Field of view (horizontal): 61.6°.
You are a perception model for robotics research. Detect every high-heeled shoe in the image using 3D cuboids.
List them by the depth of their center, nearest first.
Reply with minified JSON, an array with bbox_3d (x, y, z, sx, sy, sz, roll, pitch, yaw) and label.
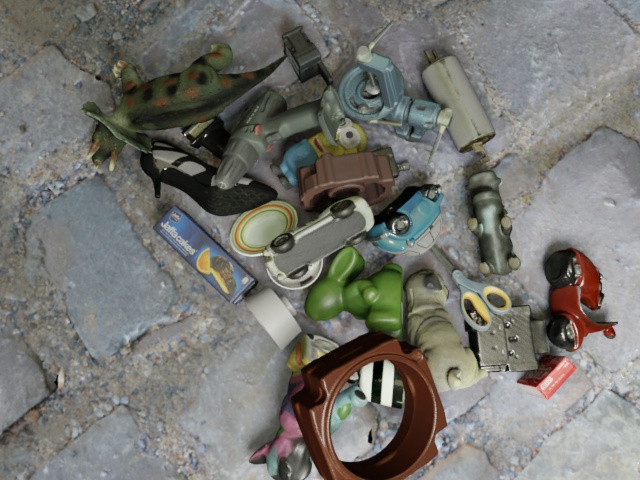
[{"bbox_3d":[-0.207,-0.125,1.005,0.249,0.086,0.145,2,50,-15],"label":"high-heeled shoe"}]

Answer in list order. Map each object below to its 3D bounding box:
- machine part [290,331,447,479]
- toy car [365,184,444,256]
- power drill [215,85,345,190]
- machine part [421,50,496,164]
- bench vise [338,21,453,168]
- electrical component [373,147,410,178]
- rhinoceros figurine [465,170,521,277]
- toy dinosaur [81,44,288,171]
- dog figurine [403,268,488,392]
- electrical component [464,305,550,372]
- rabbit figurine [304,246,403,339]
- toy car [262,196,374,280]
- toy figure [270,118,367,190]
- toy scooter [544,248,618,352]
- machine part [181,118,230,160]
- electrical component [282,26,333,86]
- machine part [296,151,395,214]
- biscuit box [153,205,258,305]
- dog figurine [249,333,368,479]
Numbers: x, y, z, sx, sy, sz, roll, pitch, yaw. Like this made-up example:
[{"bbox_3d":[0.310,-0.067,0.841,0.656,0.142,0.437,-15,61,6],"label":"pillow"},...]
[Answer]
[{"bbox_3d":[0.075,0.252,0.787,0.201,0.087,0.201,-23,99,-23],"label":"machine part"},{"bbox_3d":[0.162,-0.026,0.960,0.162,0.109,0.103,-40,104,-17],"label":"toy car"},{"bbox_3d":[-0.065,-0.183,0.935,0.207,0.085,0.232,-13,43,30],"label":"power drill"},{"bbox_3d":[0.258,-0.252,1.004,0.079,0.079,0.243,-24,80,-4],"label":"machine part"},{"bbox_3d":[0.119,-0.253,0.934,0.224,0.240,0.129,32,85,22],"label":"bench vise"},{"bbox_3d":[0.121,-0.145,1.013,0.094,0.021,0.063,-12,79,-1],"label":"electrical component"},{"bbox_3d":[0.306,-0.028,0.949,0.073,0.112,0.190,-13,93,26],"label":"rhinoceros figurine"},{"bbox_3d":[-0.248,-0.246,0.949,0.405,0.131,0.192,-16,49,6],"label":"toy dinosaur"},{"bbox_3d":[0.191,0.143,0.890,0.121,0.172,0.190,-10,87,-12],"label":"dog figurine"},{"bbox_3d":[0.326,0.171,0.936,0.134,0.058,0.115,-6,82,0],"label":"electrical component"},{"bbox_3d":[0.056,0.092,0.925,0.170,0.121,0.159,-1,75,10],"label":"rabbit figurine"},{"bbox_3d":[-0.002,-0.003,0.907,0.202,0.056,0.073,-30,117,-5],"label":"toy car"},{"bbox_3d":[0.000,-0.158,0.989,0.180,0.089,0.082,-32,94,4],"label":"toy figure"},{"bbox_3d":[0.460,0.109,0.936,0.135,0.075,0.184,16,69,-16],"label":"toy scooter"},{"bbox_3d":[-0.191,-0.184,1.018,0.139,0.039,0.084,38,74,9],"label":"machine part"},{"bbox_3d":[-0.024,-0.336,1.025,0.048,0.075,0.119,-28,84,-5],"label":"electrical component"},{"bbox_3d":[0.044,-0.098,0.934,0.179,0.179,0.056,-9,75,-1],"label":"machine part"},{"bbox_3d":[-0.206,0.027,0.967,0.203,0.059,0.063,42,84,8],"label":"biscuit box"},{"bbox_3d":[-0.033,0.290,0.897,0.108,0.192,0.219,26,110,-26],"label":"dog figurine"}]
